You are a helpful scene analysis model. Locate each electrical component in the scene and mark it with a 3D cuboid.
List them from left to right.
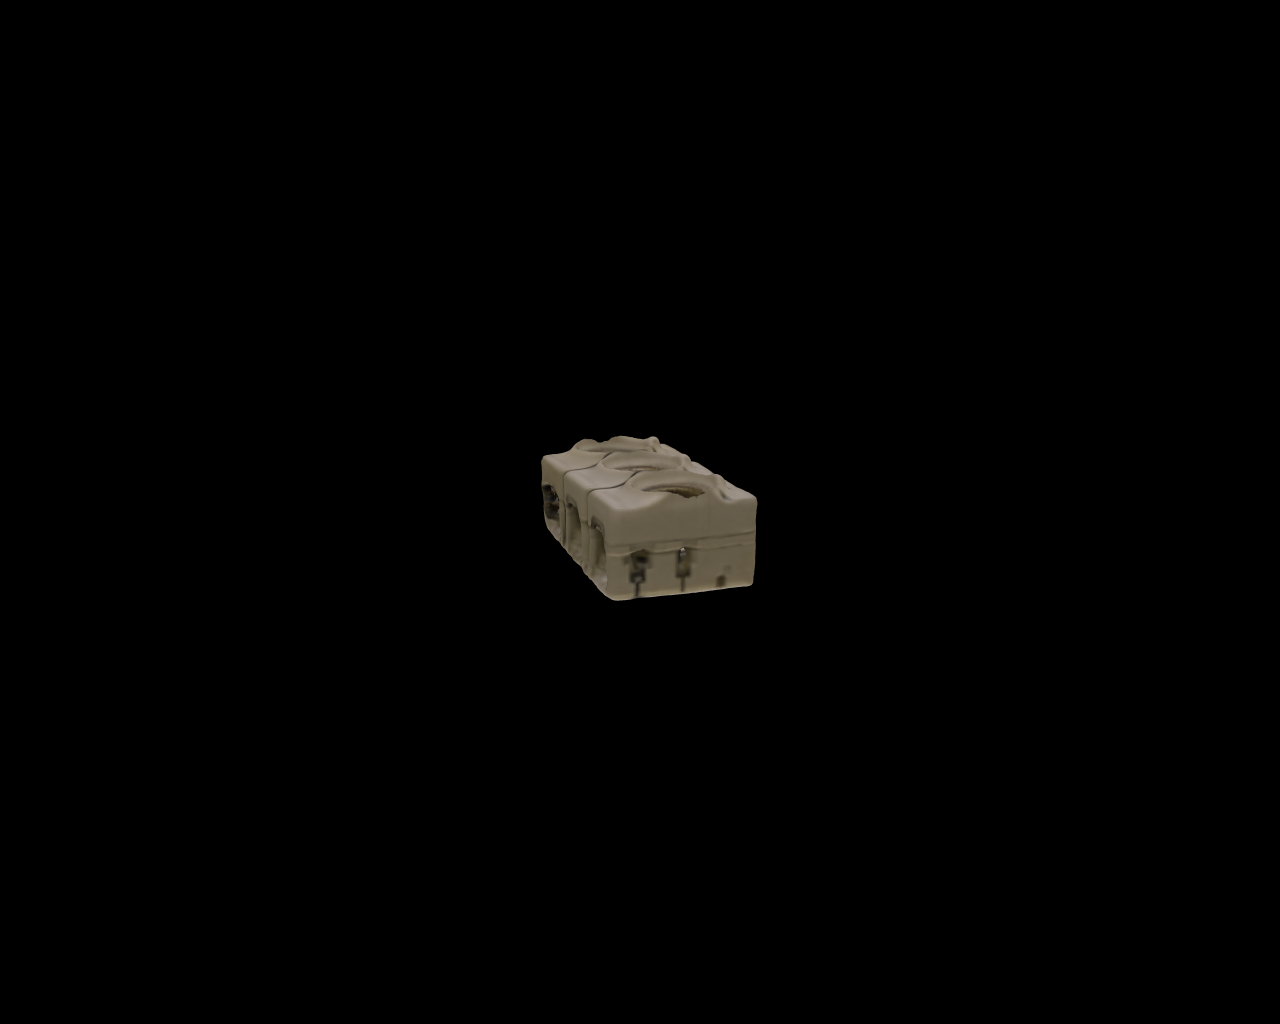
[{"bbox_3d":[0.001,-0.003,0.650,0.090,0.061,0.150,-6,17,-19],"label":"electrical component"}]
